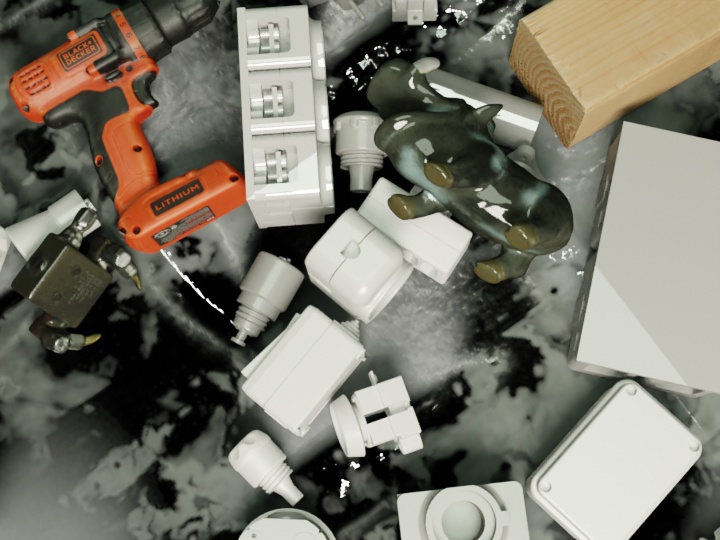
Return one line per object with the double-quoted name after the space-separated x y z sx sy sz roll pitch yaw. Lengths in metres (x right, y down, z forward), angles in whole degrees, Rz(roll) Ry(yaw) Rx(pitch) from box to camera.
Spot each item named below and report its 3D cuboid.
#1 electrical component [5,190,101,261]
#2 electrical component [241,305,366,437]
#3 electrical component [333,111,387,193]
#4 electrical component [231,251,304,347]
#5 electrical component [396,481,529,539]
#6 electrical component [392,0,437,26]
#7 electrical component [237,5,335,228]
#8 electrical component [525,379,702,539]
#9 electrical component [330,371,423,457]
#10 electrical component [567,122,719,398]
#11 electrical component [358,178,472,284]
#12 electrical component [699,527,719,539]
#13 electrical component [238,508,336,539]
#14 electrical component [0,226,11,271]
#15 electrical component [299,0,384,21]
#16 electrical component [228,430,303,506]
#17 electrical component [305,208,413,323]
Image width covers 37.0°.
-0.238 -0.033 0.843 0.065 0.044 0.044 -36 80 -11 "electrical component"
-0.039 0.069 0.807 0.061 0.061 0.096 38 82 8 "electrical component"
0.002 -0.092 0.849 0.048 0.048 0.062 2 85 1 "electrical component"
-0.075 0.022 0.828 0.040 0.040 0.078 28 80 6 "electrical component"
0.079 0.232 0.772 0.089 0.061 0.150 -6 78 0 "electrical component"
0.044 -0.233 0.871 0.048 0.055 0.066 -1 78 1 "electrical component"
-0.055 -0.117 0.831 0.062 0.089 0.150 -4 78 0 "electrical component"
0.185 0.145 0.791 0.078 0.057 0.113 42 82 9 "electrical component"
0.010 0.111 0.807 0.055 0.048 0.066 -18 79 -10 "electrical component"
0.229 -0.006 0.819 0.105 0.060 0.186 13 79 4 "electrical component"
0.051 -0.045 0.836 0.083 0.047 0.075 32 80 7 "electrical component"
0.276 0.201 0.778 0.048 0.066 0.055 43 102 9 "electrical component"
-0.055 0.215 0.783 0.080 0.051 0.080 0 78 1 "electrical component"
-0.323 -0.013 0.836 0.077 0.047 0.065 16 79 4 "electrical component"
-0.012 -0.240 0.879 0.077 0.043 0.079 -35 80 -6 "electrical component"
-0.068 0.151 0.805 0.035 0.035 0.061 -44 83 -7 "electrical component"
0.000 0.000 0.804 0.059 0.095 0.053 40 82 8 "electrical component"
